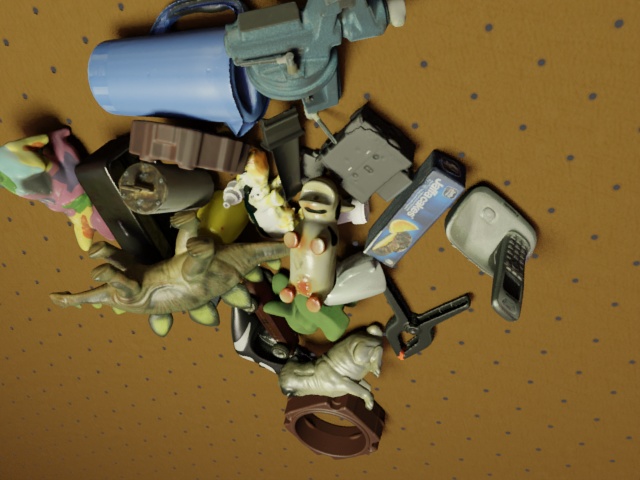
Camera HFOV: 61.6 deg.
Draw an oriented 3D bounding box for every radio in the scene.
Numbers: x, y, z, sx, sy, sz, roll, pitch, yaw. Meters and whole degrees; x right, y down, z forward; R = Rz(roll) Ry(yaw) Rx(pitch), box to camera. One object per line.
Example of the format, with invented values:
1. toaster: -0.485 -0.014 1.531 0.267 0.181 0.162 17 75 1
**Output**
1. radio: -0.310 -0.062 0.935 0.073 0.131 0.229 -6 126 21

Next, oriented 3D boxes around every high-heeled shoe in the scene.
1. high-heeled shoe: -0.091 0.218 1.126 0.145 0.086 0.248 1 136 20

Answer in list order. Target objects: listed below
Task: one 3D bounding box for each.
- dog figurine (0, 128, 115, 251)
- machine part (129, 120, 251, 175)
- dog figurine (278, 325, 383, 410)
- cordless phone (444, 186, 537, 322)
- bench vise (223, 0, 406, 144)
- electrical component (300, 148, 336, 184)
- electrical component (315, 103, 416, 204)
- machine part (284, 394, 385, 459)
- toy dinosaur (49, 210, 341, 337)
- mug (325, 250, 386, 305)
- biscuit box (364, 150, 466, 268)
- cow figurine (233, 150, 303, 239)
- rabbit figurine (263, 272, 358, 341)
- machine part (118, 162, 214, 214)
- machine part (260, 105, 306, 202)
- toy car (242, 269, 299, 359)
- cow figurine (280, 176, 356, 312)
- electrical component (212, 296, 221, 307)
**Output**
1. dog figurine: -0.456 -0.077 0.946 0.108 0.191 0.219 -20 104 23
2. machine part: -0.197 -0.137 0.809 0.179 0.179 0.056 12 97 8
3. dog figurine: 0.021 0.238 1.067 0.191 0.172 0.121 13 170 1
4. cordless phone: 0.246 0.023 0.794 0.146 0.184 0.089 38 134 -15
5. bench vise: -0.001 -0.238 0.695 0.224 0.129 0.240 -23 158 -3
6. electrical component: -0.013 -0.116 0.869 0.094 0.021 0.063 25 131 -2
7. electrical component: 0.077 -0.122 0.813 0.134 0.058 0.115 38 131 -13
8. machine part: 0.032 0.418 1.249 0.201 0.087 0.200 -28 115 32
9. toy dinosaur: -0.198 0.053 0.877 0.472 0.105 0.198 -14 137 -3
10. mug: 0.052 0.070 0.920 0.109 0.107 0.081 114 132 -76
11. biscuit box: 0.147 -0.045 0.850 0.059 0.063 0.202 29 131 -8
12. cow figurine: -0.096 -0.074 0.901 0.098 0.068 0.167 -10 126 30
13. rabbit figurine: -0.026 0.133 1.017 0.159 0.121 0.170 22 146 -10
14. machine part: -0.235 -0.082 0.843 0.079 0.243 0.079 2 97 13
15. machine part: -0.052 -0.127 0.812 0.039 0.084 0.138 21 132 35
16. toy car: -0.098 0.150 1.069 0.053 0.089 0.201 -9 126 26
17. cow figurine: -0.002 -0.003 0.833 0.086 0.127 0.194 11 111 18
18. electrical component: -0.205 0.094 1.069 0.119 0.075 0.047 22 131 -4
